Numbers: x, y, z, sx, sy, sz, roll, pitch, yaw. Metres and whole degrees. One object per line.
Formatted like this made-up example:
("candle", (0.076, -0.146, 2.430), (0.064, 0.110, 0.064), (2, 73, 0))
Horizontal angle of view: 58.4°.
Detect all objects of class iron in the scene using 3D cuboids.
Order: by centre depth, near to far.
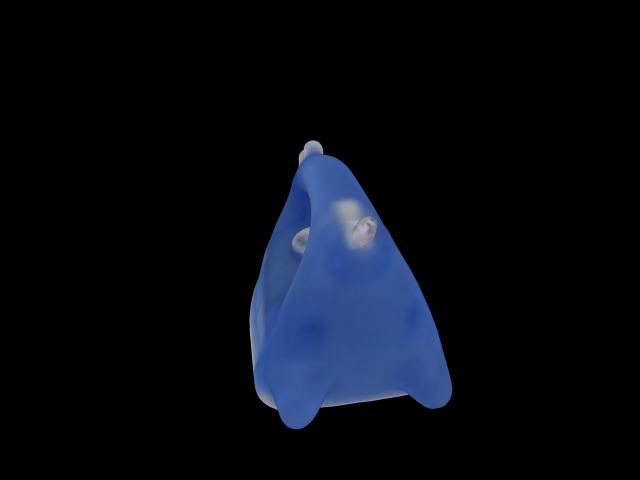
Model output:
("iron", (0.004, 0.001, 0.400), (0.119, 0.141, 0.258), (-5, 28, -10))
